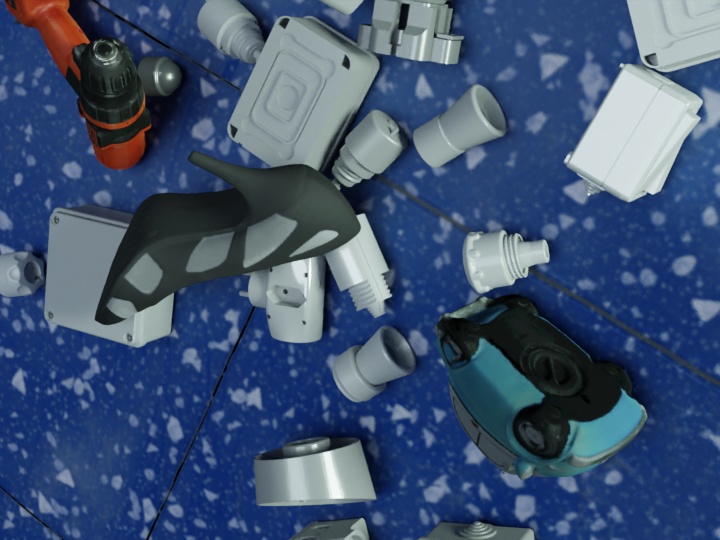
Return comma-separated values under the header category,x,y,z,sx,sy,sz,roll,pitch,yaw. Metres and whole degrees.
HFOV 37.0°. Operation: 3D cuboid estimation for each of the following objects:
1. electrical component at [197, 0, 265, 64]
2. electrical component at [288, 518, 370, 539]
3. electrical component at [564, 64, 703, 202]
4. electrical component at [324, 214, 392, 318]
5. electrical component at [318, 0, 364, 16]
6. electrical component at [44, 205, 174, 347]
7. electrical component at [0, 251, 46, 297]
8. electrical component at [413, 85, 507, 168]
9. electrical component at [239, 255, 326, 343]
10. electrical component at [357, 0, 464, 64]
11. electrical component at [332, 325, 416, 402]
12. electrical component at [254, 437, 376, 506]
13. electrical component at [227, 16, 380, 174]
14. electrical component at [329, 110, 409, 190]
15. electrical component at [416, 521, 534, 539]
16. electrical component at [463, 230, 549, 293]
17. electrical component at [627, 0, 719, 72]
category,x,y,z,sx,sy,sz,roll,pitch,yaw
electrical component,-0.100,-0.193,0.882,0.078,0.040,0.040,47,116,29
electrical component,-0.017,0.296,0.906,0.062,0.089,0.150,-12,93,27
electrical component,0.192,-0.089,0.754,0.061,0.062,0.096,34,112,17
electrical component,0.000,0.000,0.873,0.043,0.043,0.081,-24,88,27
electrical component,-0.024,-0.259,0.807,0.078,0.057,0.113,-43,51,25
electrical component,-0.226,0.003,0.975,0.109,0.056,0.108,13,104,23
electrical component,-0.339,0.005,1.038,0.062,0.043,0.043,-5,96,28
electrical component,0.074,-0.106,0.821,0.065,0.044,0.044,-29,85,32
electrical component,-0.068,0.016,0.908,0.079,0.043,0.077,9,103,24
electrical component,0.040,-0.191,0.814,0.078,0.058,0.057,16,108,22
electrical component,0.011,0.078,0.880,0.055,0.045,0.045,-35,83,27
electrical component,-0.039,0.174,0.894,0.099,0.099,0.064,-11,88,27
electrical component,-0.044,-0.139,0.863,0.078,0.057,0.113,35,112,16
electrical component,0.003,-0.092,0.857,0.078,0.040,0.040,-43,79,25
electrical component,0.097,0.253,0.866,0.100,0.048,0.099,-2,98,26
electrical component,0.112,-0.009,0.818,0.062,0.048,0.048,-10,94,21
electrical component,0.240,-0.183,0.717,0.113,0.057,0.078,-13,93,27
